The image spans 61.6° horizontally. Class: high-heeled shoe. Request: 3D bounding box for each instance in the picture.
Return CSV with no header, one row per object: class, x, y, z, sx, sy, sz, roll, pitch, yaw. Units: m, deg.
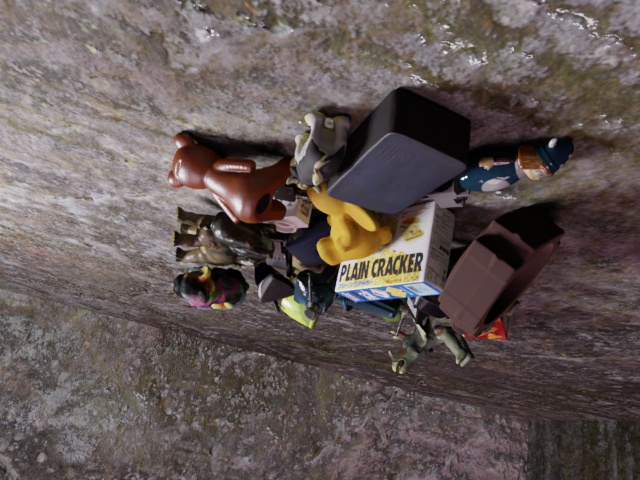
high-heeled shoe,-0.119,0.079,1.251,0.086,0.145,0.248,-17,158,-13

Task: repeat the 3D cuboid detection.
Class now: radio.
radio,0.109,-0.116,0.791,0.131,0.073,0.229,17,160,-16

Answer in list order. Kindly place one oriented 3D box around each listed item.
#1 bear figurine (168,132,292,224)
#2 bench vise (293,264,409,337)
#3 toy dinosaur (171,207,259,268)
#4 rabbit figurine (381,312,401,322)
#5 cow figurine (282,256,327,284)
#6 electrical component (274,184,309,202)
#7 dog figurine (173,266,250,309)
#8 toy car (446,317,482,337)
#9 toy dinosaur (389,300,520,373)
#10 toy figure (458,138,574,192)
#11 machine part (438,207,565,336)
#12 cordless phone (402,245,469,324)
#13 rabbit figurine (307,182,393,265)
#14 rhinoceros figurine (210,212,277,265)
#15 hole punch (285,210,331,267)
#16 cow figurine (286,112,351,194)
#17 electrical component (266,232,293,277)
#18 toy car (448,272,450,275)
bear figurine,-0.157,-0.107,0.921,0.196,0.120,0.132,30,-149,24
bench vise,0.073,0.116,1.150,0.241,0.128,0.223,20,-157,17
toy dinosaur,-0.234,0.014,1.249,0.199,0.105,0.471,10,170,-6
rabbit figurine,0.199,0.097,1.261,0.170,0.121,0.159,-19,140,21
cow figurine,-0.036,0.060,1.291,0.127,0.085,0.195,13,163,-9
electrical component,-0.066,-0.095,0.996,0.094,0.021,0.063,11,158,3
dog figurine,-0.260,0.115,1.312,0.191,0.108,0.219,6,173,-14
toy car,0.322,0.114,1.124,0.053,0.202,0.089,-15,-139,-40
toy dinosaur,0.323,0.163,1.259,0.131,0.404,0.192,0,-140,-52
toy figure,0.276,-0.104,0.758,0.155,0.057,0.064,-7,-170,36
machine part,0.300,0.049,0.898,0.087,0.201,0.200,41,127,25
cordless phone,0.247,0.076,1.045,0.184,0.147,0.088,-16,128,-6
rabbit figurine,0.046,-0.044,0.949,0.163,0.122,0.173,1,138,43
rhinoceros figurine,-0.143,0.003,1.032,0.112,0.073,0.190,-4,163,15
hole punch,-0.002,-0.003,1.109,0.116,0.092,0.142,-4,150,25
cow figurine,-0.008,-0.114,0.818,0.068,0.098,0.167,10,159,-13
electrical component,-0.085,0.023,1.171,0.048,0.075,0.119,8,130,11
toy car,0.230,0.065,1.168,0.201,0.073,0.056,24,163,-28
